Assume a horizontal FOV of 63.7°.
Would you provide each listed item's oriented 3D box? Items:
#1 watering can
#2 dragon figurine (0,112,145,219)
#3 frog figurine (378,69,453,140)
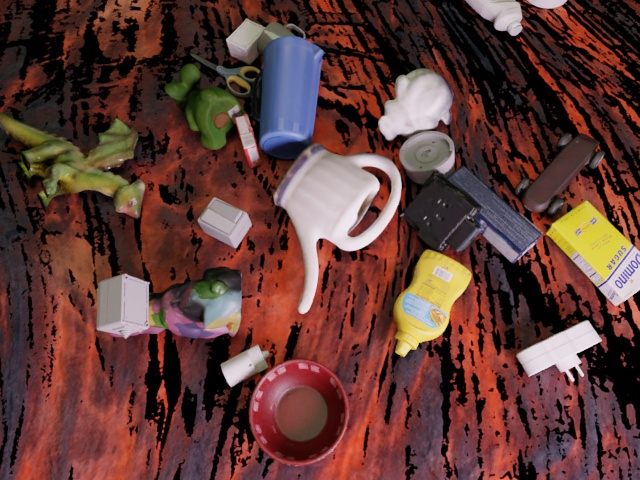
[{"bbox_3d":[0.003,-0.049,0.980,0.226,0.102,0.352,33,71,19],"label":"watering can"},{"bbox_3d":[-0.515,-0.189,1.110,0.245,0.119,0.415,-28,66,-28],"label":"dragon figurine"},{"bbox_3d":[0.192,-0.283,1.078,0.160,0.121,0.138,-21,83,-19],"label":"frog figurine"}]
